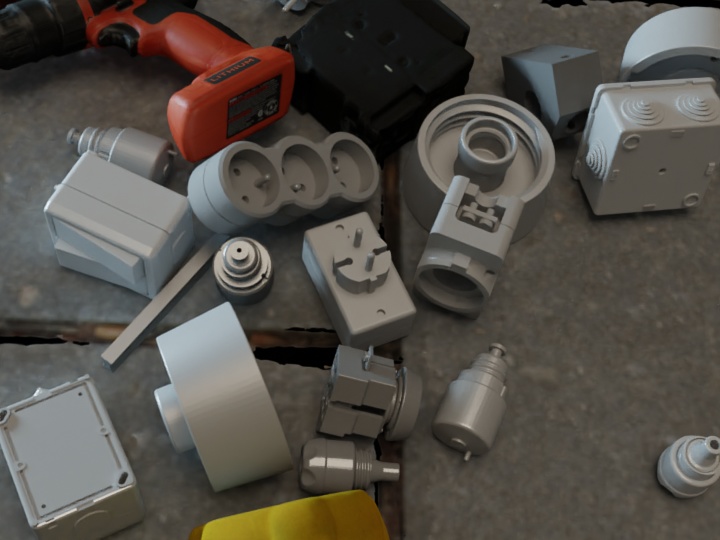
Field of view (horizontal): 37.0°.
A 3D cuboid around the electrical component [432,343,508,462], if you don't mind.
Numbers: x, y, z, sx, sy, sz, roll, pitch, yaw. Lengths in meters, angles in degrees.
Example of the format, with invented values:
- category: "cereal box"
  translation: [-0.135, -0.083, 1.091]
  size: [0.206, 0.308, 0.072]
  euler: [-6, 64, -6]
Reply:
- category: "electrical component"
  translation: [0.076, 0.082, 0.695]
  size: [0.040, 0.040, 0.078]
  euler: [24, 62, 7]

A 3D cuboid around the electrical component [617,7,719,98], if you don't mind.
- category: "electrical component"
  translation: [0.247, -0.146, 0.803]
  size: [0.108, 0.108, 0.060]
  euler: [13, 55, 1]

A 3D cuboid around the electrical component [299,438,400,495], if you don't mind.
- category: "electrical component"
  translation: [-0.006, 0.123, 0.667]
  size: [0.061, 0.035, 0.035]
  euler: [6, 61, -7]

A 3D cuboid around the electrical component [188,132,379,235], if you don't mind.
- category: "electrical component"
  translation: [-0.059, -0.055, 0.736]
  size: [0.138, 0.074, 0.052]
  euler: [-12, 82, -43]

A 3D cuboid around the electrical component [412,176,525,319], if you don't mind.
- category: "electrical component"
  translation: [0.069, -0.010, 0.716]
  size: [0.050, 0.089, 0.055]
  euler: [22, 62, 5]

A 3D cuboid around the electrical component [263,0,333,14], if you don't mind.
- category: "electrical component"
  translation: [-0.046, -0.232, 0.850]
  size: [0.077, 0.043, 0.079]
  euler: [32, 63, 11]

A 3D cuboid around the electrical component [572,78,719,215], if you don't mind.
- category: "electrical component"
  translation: [0.208, -0.086, 0.769]
  size: [0.100, 0.099, 0.048]
  euler: [-5, 50, -9]

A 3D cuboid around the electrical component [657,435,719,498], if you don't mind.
- category: "electrical component"
  translation: [0.212, 0.120, 0.677]
  size: [0.035, 0.061, 0.035]
  euler: [3, 61, -5]

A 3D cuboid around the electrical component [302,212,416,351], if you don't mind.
- category: "electrical component"
  translation: [0.000, 0.000, 0.710]
  size: [0.047, 0.075, 0.083]
  euler: [-19, 65, -16]

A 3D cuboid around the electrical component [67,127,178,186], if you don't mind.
- category: "electrical component"
  translation: [-0.168, -0.081, 0.756]
  size: [0.078, 0.040, 0.040]
  euler: [20, 61, 5]

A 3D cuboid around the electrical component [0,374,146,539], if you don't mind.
- category: "electrical component"
  translation: [-0.174, 0.113, 0.642]
  size: [0.062, 0.061, 0.096]
  euler: [-22, 58, -17]

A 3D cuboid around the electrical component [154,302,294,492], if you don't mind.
- category: "electrical component"
  translation: [-0.088, 0.080, 0.643]
  size: [0.060, 0.108, 0.108]
  euler: [-21, 66, -10]

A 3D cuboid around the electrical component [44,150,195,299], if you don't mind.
- category: "electrical component"
  translation: [-0.166, -0.029, 0.715]
  size: [0.096, 0.061, 0.061]
  euler: [25, 62, 7]

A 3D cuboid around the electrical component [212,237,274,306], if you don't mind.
- category: "electrical component"
  translation: [-0.077, -0.003, 0.706]
  size: [0.040, 0.078, 0.040]
  euler: [1, 76, -3]

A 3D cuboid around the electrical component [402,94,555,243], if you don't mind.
- category: "electrical component"
  translation: [0.087, -0.076, 0.770]
  size: [0.108, 0.060, 0.108]
  euler: [3, 61, -5]

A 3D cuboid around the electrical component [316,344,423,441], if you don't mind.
- category: "electrical component"
  translation: [0.007, 0.081, 0.680]
  size: [0.055, 0.066, 0.048]
  euler: [14, 25, -7]
